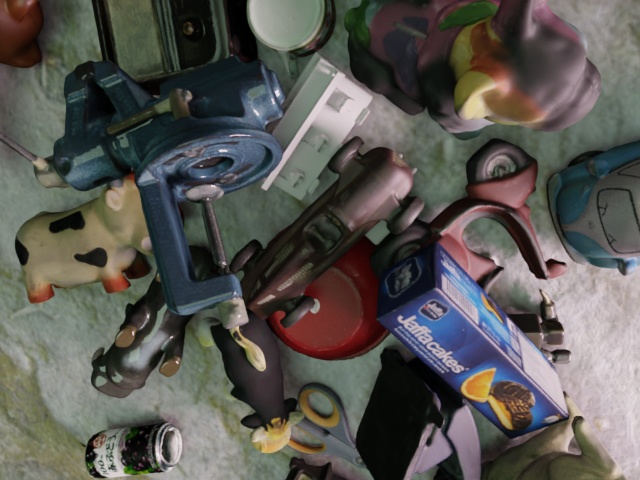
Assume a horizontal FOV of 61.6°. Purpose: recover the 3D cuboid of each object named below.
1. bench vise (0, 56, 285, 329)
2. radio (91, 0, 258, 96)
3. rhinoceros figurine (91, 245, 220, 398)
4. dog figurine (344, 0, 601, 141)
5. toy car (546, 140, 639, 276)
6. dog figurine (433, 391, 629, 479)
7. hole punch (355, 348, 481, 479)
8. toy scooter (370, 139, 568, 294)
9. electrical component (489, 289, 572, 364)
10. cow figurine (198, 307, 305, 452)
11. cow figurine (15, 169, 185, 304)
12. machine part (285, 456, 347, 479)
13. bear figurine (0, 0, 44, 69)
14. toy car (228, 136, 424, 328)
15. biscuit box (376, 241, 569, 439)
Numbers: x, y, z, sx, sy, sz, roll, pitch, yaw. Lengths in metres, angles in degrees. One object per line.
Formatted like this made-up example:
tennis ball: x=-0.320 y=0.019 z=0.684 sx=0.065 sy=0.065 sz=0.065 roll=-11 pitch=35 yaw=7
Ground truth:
bench vise: x=-0.121 y=-0.040 z=0.433 sx=0.224 sy=0.129 sz=0.240 roll=-17 pitch=78 yaw=-5
radio: x=-0.140 y=-0.255 z=0.494 sx=0.131 sy=0.073 sz=0.229 roll=-3 pitch=104 yaw=14
rhinoceros figurine: x=-0.179 y=0.088 z=0.571 sx=0.073 sy=0.112 sz=0.190 roll=32 pitch=96 yaw=-26
dog figurine: x=0.098 y=-0.141 z=0.396 sx=0.192 sy=0.219 sz=0.108 roll=30 pitch=105 yaw=3
toy car: x=0.282 y=-0.030 z=0.443 sx=0.162 sy=0.103 sz=0.109 roll=-17 pitch=100 yaw=18
dog figurine: x=0.192 y=0.253 z=0.500 sx=0.190 sy=0.172 sz=0.121 roll=-35 pitch=83 yaw=11
hole punch: x=0.104 y=0.181 z=0.523 sx=0.092 sy=0.142 sz=0.115 roll=15 pitch=98 yaw=-15
toy scooter: x=0.146 y=0.010 z=0.496 sx=0.184 sy=0.075 sz=0.135 roll=-43 pitch=93 yaw=10
electrical component: x=0.189 y=0.090 z=0.524 sx=0.102 sy=0.045 sz=0.078 roll=-8 pitch=130 yaw=17
cow figurine: x=-0.062 y=0.147 z=0.553 sx=0.068 sy=0.098 sz=0.167 roll=-24 pitch=96 yaw=-23
cow figurine: x=-0.234 y=-0.009 z=0.574 sx=0.195 sy=0.085 sz=0.127 roll=-10 pitch=107 yaw=15
machine part: x=0.022 y=0.297 z=0.608 sx=0.139 sy=0.039 sz=0.084 roll=21 pitch=114 yaw=5
bear figurine: x=-0.349 y=-0.179 z=0.553 sx=0.196 sy=0.131 sz=0.120 roll=-41 pitch=54 yaw=-10
toy car: x=-0.001 y=-0.001 z=0.482 sx=0.202 sy=0.053 sz=0.089 roll=-42 pitch=92 yaw=15
biscuit box: x=0.133 y=0.092 z=0.465 sx=0.063 sy=0.059 sz=0.202 roll=-34 pitch=116 yaw=29
